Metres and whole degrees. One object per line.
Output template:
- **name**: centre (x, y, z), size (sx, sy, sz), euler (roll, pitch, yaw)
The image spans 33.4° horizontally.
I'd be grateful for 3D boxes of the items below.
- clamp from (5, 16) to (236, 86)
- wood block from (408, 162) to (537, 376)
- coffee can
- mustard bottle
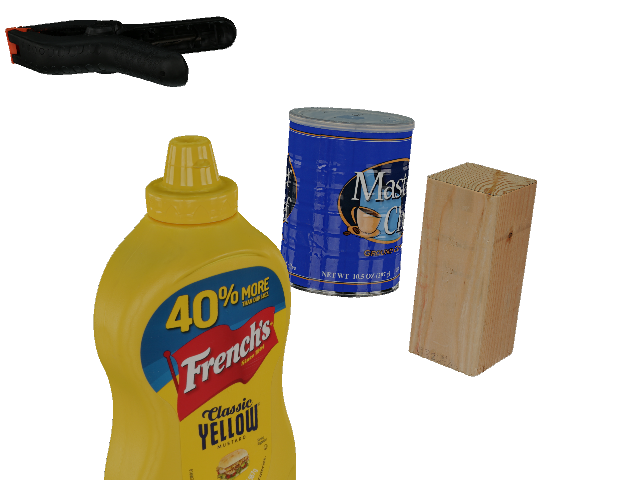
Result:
- **clamp**: centre (-0.150, -0.148, 0.804), size (0.172, 0.039, 0.120), euler (10, 22, 21)
- **wood block**: centre (0.166, 0.030, 1.170), size (0.090, 0.206, 0.090), euler (19, 24, 34)
- **coffee can**: centre (0.020, -0.034, 0.883), size (0.103, 0.140, 0.103), euler (4, 13, -1)
- **mustard bottle**: centre (-0.057, 0.047, 0.494), size (0.096, 0.192, 0.058), euler (-14, 22, -36)
